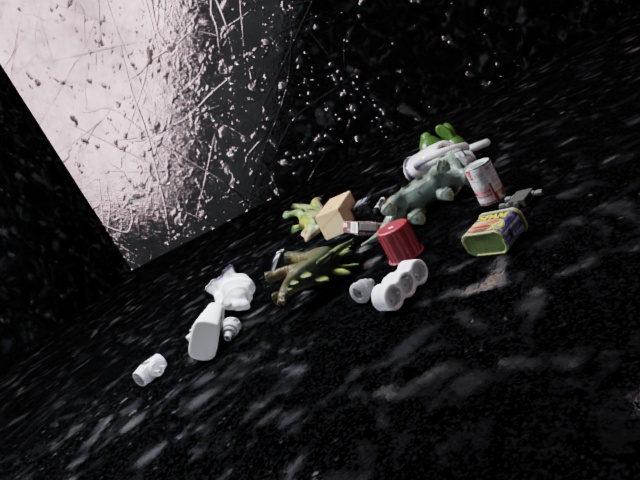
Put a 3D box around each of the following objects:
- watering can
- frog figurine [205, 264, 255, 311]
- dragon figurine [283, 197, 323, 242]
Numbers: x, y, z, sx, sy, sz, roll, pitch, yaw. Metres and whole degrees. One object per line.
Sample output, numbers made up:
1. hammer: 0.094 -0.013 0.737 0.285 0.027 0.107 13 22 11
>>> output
1. watering can: 0.432 -0.285 1.789 0.350 0.104 0.222 -17 -5 -41
2. frog figurine: -0.248 0.166 1.530 0.139 0.120 0.161 -27 45 -34
3. dragon figurine: 0.006 -0.103 2.046 0.242 0.120 0.418 -2 27 27
